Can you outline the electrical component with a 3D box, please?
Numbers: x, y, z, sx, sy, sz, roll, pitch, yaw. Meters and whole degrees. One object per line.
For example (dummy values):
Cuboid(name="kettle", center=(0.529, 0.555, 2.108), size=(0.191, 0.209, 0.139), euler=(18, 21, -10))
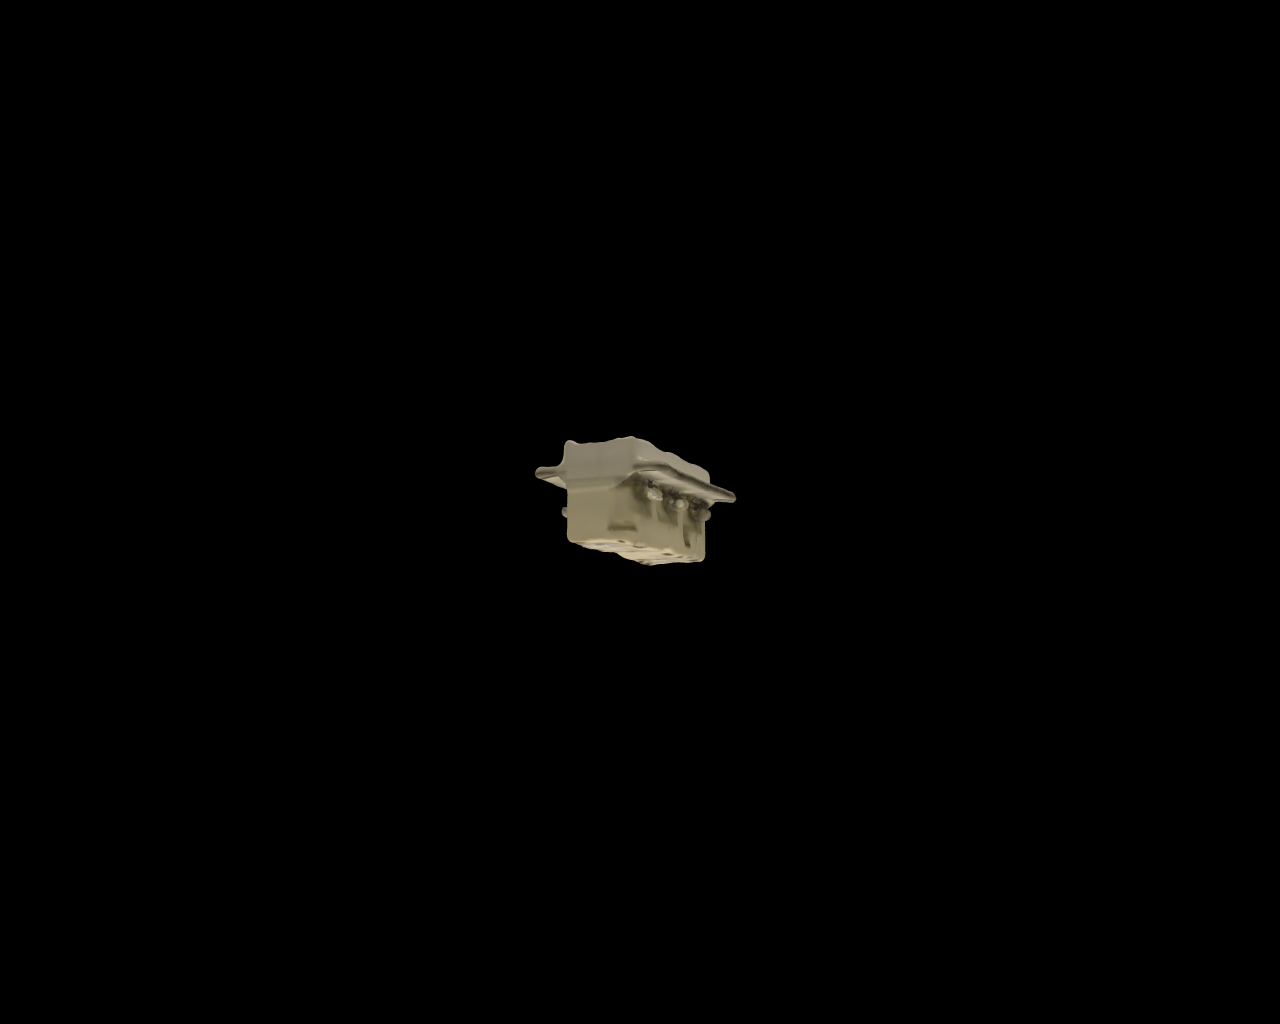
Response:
Cuboid(name="electrical component", center=(0.001, -0.003, 0.650), size=(0.079, 0.063, 0.121), euler=(-4, -10, 23))
